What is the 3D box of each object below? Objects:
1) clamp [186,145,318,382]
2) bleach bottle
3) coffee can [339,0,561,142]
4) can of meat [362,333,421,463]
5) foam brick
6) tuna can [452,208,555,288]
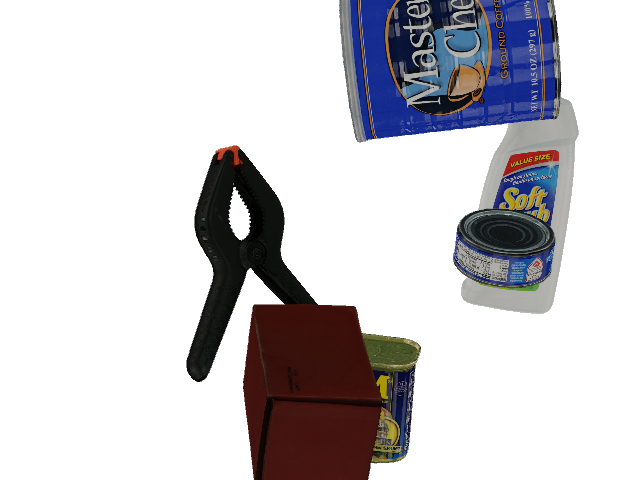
[{"bbox_3d":[-0.061,0.017,0.997,0.164,0.210,0.036,-4,-1,-40],"label":"clamp"},{"bbox_3d":[0.211,-0.053,1.118,0.103,0.251,0.068,9,19,16],"label":"bleach bottle"},{"bbox_3d":[0.089,-0.127,0.744,0.140,0.103,0.102,-6,-1,6],"label":"coffee can"},{"bbox_3d":[0.022,0.119,0.817,0.102,0.084,0.057,6,16,11],"label":"can of meat"},{"bbox_3d":[-0.006,0.071,0.495,0.053,0.051,0.078,3,28,-9],"label":"foam brick"},{"bbox_3d":[0.159,0.005,0.923,0.086,0.034,0.086,2,29,-1],"label":"tuna can"}]
